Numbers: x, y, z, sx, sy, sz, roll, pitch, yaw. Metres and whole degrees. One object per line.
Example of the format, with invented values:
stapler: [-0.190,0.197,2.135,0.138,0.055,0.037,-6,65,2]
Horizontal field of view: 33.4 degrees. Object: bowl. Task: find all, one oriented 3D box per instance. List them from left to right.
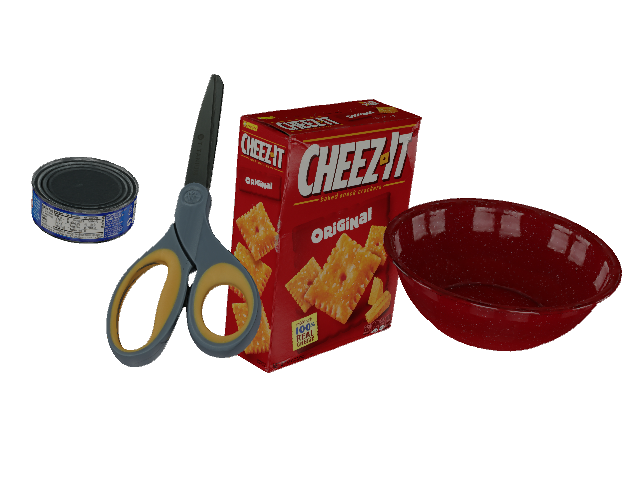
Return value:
bowl: [0.121,0.029,0.737,0.162,0.055,0.162,4,28,-2]

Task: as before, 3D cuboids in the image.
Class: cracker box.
cracker box: [0.003,-0.008,0.943,0.163,0.214,0.072,-14,29,-43]

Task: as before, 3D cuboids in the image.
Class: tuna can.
tuna can: [-0.194,-0.033,0.877,0.086,0.034,0.086,8,32,-6]

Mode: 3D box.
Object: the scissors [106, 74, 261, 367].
scissors: [-0.059,-0.012,0.629,0.096,0.201,0.016,15,-27,16]
